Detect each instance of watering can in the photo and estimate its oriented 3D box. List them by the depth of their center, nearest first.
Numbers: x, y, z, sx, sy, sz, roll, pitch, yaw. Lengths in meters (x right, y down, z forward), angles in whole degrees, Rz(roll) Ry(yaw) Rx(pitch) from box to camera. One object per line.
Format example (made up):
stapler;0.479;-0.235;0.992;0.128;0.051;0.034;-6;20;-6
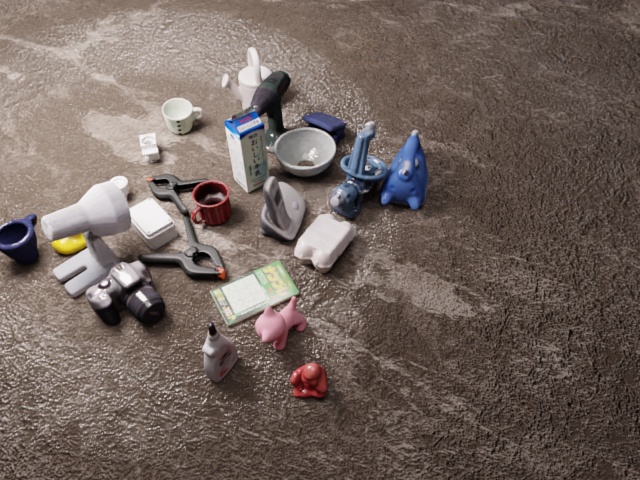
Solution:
watering can;-0.194;-0.465;1.670;0.173;0.194;0.100;-31;57;-22

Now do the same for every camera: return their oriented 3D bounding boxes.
camera;-0.417;0.125;1.254;0.143;0.101;0.136;-38;60;-26

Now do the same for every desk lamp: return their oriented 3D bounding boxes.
desk lamp;-0.519;-0.008;1.290;0.204;0.214;0.117;-37;59;-26

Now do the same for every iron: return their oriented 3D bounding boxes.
iron;0.231;-0.204;1.488;0.118;0.141;0.258;10;52;9

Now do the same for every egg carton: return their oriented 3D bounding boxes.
egg carton;0.013;0.005;1.367;0.107;0.069;0.150;25;55;20

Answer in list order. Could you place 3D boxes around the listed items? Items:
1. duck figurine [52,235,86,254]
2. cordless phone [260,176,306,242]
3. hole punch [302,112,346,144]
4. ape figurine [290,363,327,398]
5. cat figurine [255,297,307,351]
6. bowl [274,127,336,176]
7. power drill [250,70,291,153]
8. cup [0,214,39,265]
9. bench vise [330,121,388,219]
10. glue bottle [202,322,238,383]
duck figurine;-0.605;-0.023;1.385;0.077;0.086;0.105;32;58;24
cordless phone;-0.093;-0.100;1.379;0.094;0.185;0.147;9;52;8
hole punch;0.011;-0.325;1.621;0.108;0.091;0.101;25;56;20
ape figurine;-0.017;0.273;1.135;0.077;0.092;0.076;36;60;26
cat figurine;-0.088;0.171;1.202;0.067;0.118;0.128;32;58;24
bowl;-0.039;-0.225;1.551;0.167;0.075;0.167;0;51;1
power drill;-0.132;-0.345;1.563;0.075;0.208;0.230;10;52;9
cup;-0.703;0.003;1.360;0.091;0.095;0.118;16;53;13
bench vise;0.102;-0.168;1.410;0.121;0.220;0.207;11;52;10
glue bottle;-0.203;0.213;1.133;0.037;0.173;0.078;23;55;19
